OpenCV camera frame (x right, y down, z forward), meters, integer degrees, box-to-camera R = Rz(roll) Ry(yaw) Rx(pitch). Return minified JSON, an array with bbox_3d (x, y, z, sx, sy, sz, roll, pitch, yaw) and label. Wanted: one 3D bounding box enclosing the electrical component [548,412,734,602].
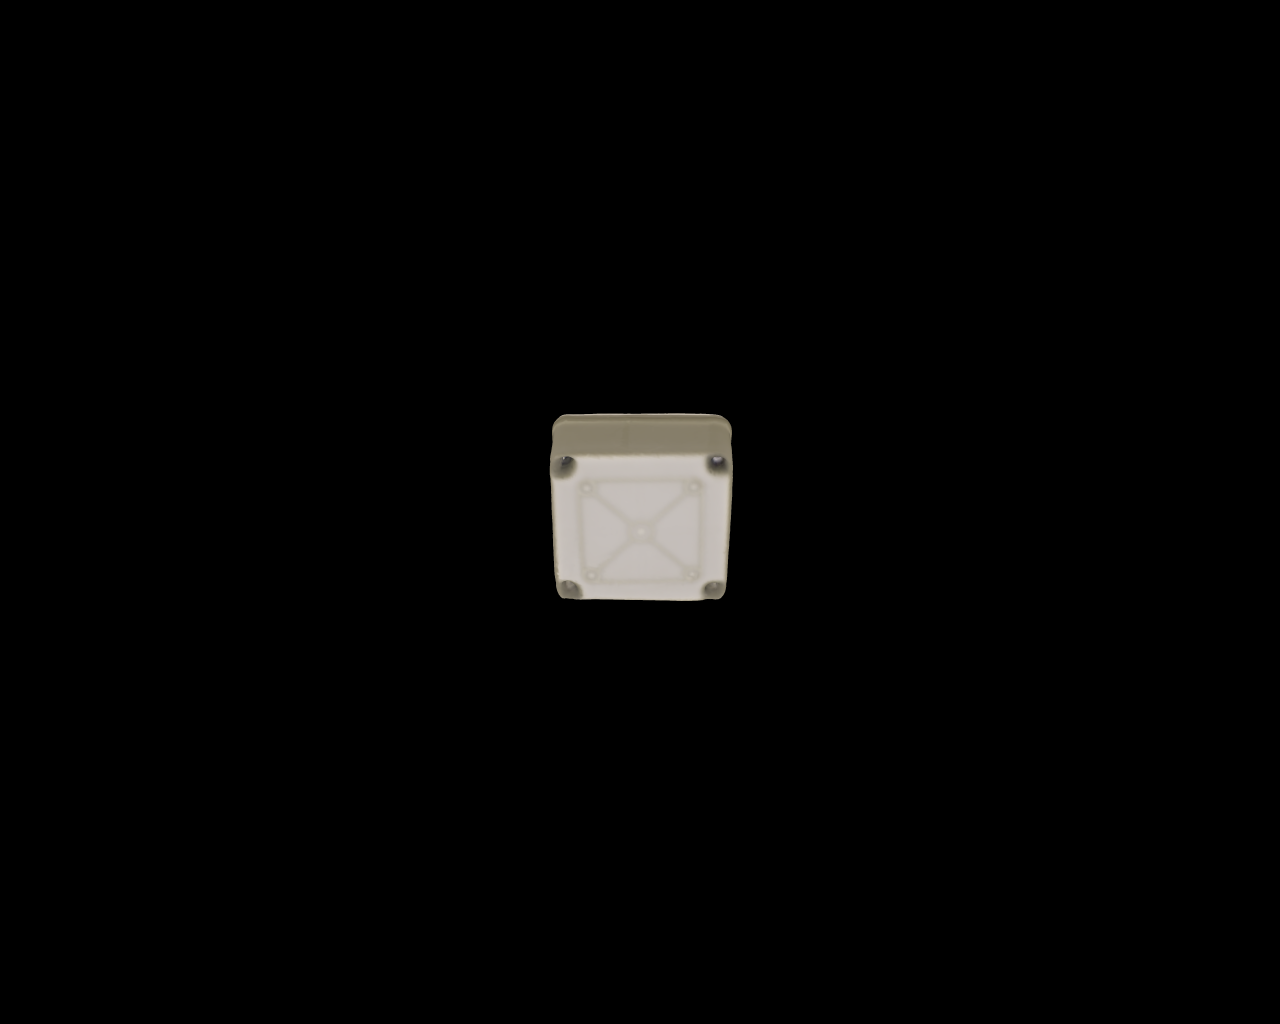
[{"bbox_3d":[0.001,-0.003,0.650,0.109,0.108,0.056,0,32,0],"label":"electrical component"}]
